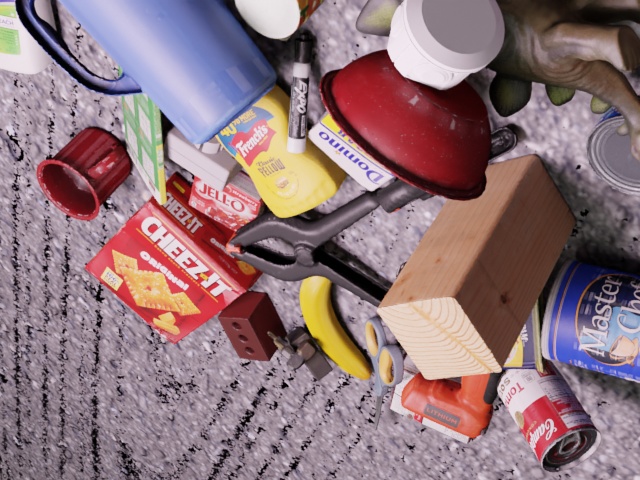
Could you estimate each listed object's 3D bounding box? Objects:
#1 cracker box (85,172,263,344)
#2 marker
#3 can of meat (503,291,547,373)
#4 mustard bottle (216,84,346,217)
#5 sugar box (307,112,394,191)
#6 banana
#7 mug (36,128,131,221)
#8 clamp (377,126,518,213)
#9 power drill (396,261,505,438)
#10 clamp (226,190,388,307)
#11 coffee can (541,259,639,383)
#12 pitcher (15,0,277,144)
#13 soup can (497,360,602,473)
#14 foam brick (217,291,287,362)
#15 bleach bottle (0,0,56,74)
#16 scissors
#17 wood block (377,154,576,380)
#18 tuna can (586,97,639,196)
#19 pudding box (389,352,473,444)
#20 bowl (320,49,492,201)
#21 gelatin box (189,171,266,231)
[{"bbox_3d":[-0.187,0.032,1.368,0.164,0.072,0.214,43,141,-9],"label":"cracker box"},{"bbox_3d":[-0.020,-0.147,1.069,0.020,0.020,0.121,16,115,24],"label":"marker"},{"bbox_3d":[0.184,0.083,1.084,0.084,0.057,0.102,-2,109,17],"label":"can of meat"},{"bbox_3d":[-0.062,-0.116,1.132,0.096,0.058,0.191,-20,115,40],"label":"mustard bottle"},{"bbox_3d":[0.059,-0.110,1.025,0.093,0.048,0.176,41,154,-6],"label":"sugar box"},{"bbox_3d":[0.014,0.101,1.314,0.070,0.037,0.198,11,135,29],"label":"banana"},{"bbox_3d":[-0.279,-0.088,1.306,0.093,0.081,0.117,49,141,-16],"label":"mug"},{"bbox_3d":[0.100,-0.057,1.032,0.172,0.120,0.039,-32,78,52],"label":"clamp"},{"bbox_3d":[0.151,0.121,1.186,0.184,0.057,0.188,24,128,10],"label":"power drill"},{"bbox_3d":[-0.008,0.001,1.209,0.210,0.036,0.164,10,129,17],"label":"clamp"},{"bbox_3d":[0.297,0.083,1.030,0.140,0.102,0.103,14,137,26],"label":"coffee can"},{"bbox_3d":[-0.163,-0.207,1.022,0.243,0.144,0.149,50,140,-6],"label":"pitcher"},{"bbox_3d":[0.235,0.179,1.104,0.068,0.068,0.102,88,161,-45],"label":"soup can"},{"bbox_3d":[-0.088,0.112,1.391,0.053,0.051,0.078,2,130,36],"label":"foam brick"},{"bbox_3d":[-0.350,-0.305,1.154,0.103,0.068,0.251,18,136,19],"label":"bleach bottle"},{"bbox_3d":[0.070,0.164,1.330,0.202,0.016,0.096,106,145,-62],"label":"scissors"},{"bbox_3d":[0.151,0.022,0.994,0.090,0.205,0.090,-13,120,44],"label":"wood block"},{"bbox_3d":[0.279,-0.082,0.931,0.086,0.033,0.086,21,139,19],"label":"tuna can"},{"bbox_3d":[0.145,0.192,1.309,0.113,0.039,0.090,22,137,14],"label":"pudding box"},{"bbox_3d":[0.082,-0.105,0.856,0.162,0.162,0.055,36,120,0],"label":"bowl"},{"bbox_3d":[-0.108,-0.051,1.256,0.089,0.030,0.073,31,141,7],"label":"gelatin box"}]
